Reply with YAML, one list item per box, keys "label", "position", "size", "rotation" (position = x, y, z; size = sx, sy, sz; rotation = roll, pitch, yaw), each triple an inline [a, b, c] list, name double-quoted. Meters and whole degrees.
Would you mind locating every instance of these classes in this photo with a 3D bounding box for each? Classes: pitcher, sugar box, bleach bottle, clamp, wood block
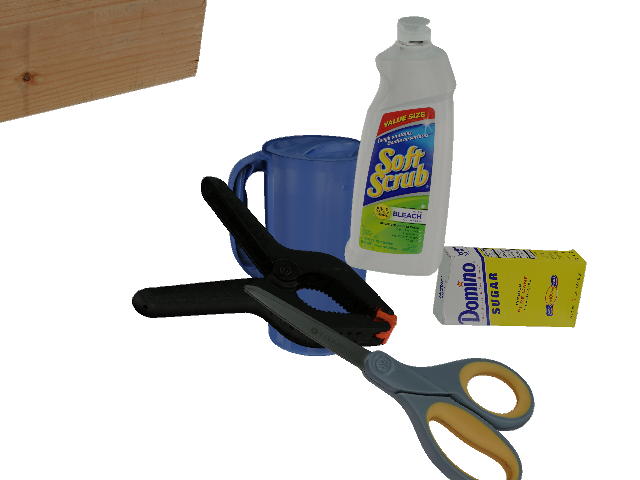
- label: "pitcher"
  position: [-0.014, 0.005, 1.225]
  size: [0.149, 0.243, 0.144]
  rotation: [10, 19, 23]
- label: "sugar box"
  position: [0.233, 0.058, 1.321]
  size: [0.176, 0.093, 0.048]
  rotation: [0, 20, -12]
- label: "bleach bottle"
  position: [0.077, -0.091, 1.033]
  size: [0.103, 0.251, 0.068]
  rotation: [8, 28, 14]
- label: "clamp"
  position: [-0.041, 0.041, 0.882]
  size: [0.210, 0.036, 0.164]
  rotation: [28, 46, 6]
- label: "wood block"
  position: [-0.202, -0.166, 0.837]
  size: [0.205, 0.091, 0.090]
  rotation: [-20, 51, -34]

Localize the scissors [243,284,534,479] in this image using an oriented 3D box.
- label: "scissors"
  position: [0.053, 0.073, 0.663]
  size: [0.096, 0.202, 0.016]
  rotation: [-40, -11, -36]
